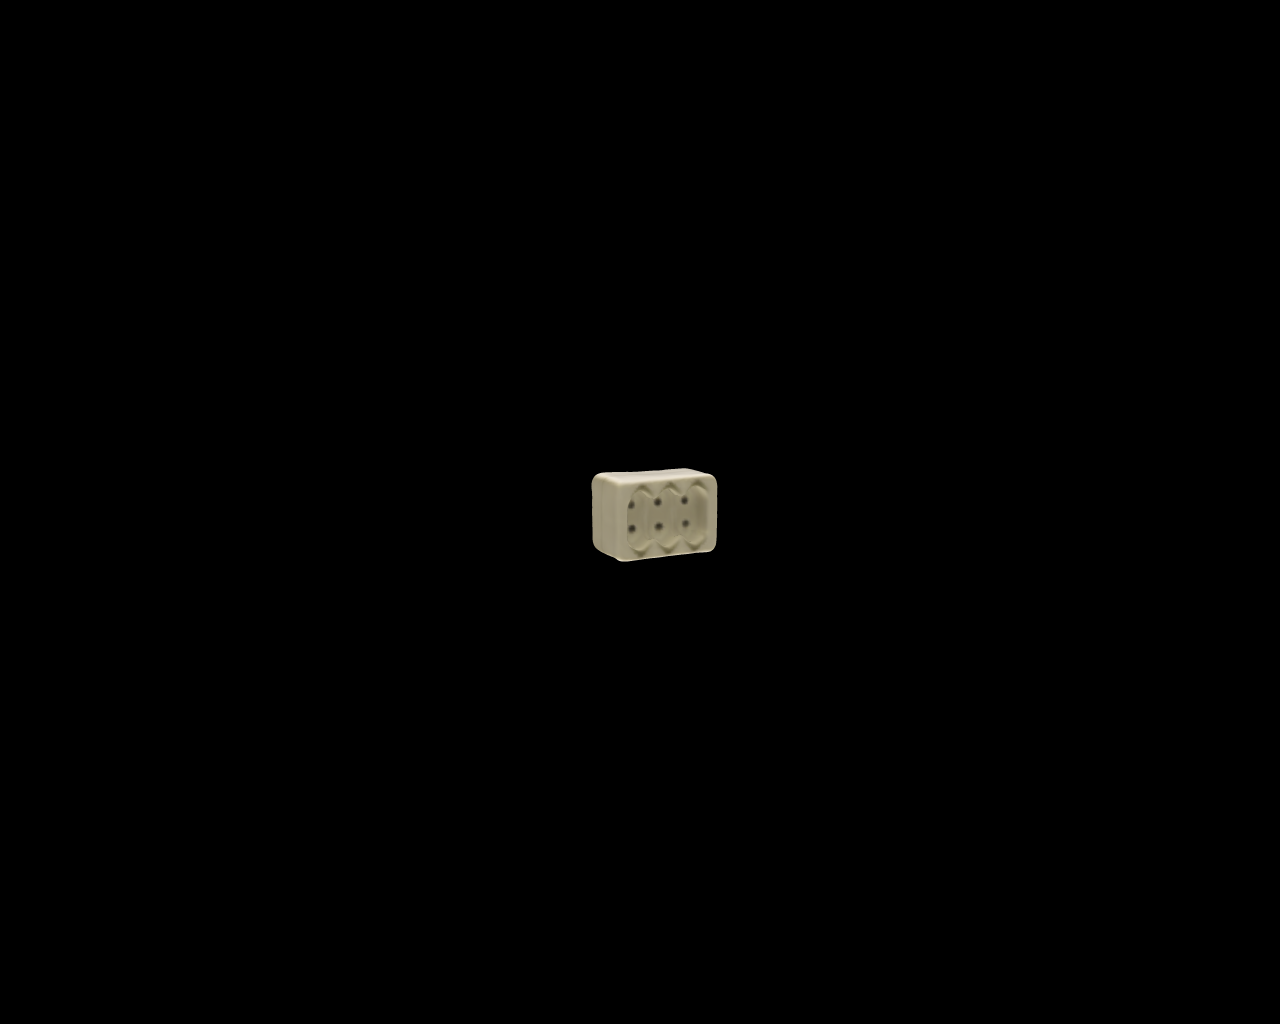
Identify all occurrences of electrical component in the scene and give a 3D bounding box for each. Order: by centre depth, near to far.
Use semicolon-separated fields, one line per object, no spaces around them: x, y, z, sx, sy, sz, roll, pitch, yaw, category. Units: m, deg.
0.001;-0.003;0.650;0.066;0.047;0.077;-5;12;-24;electrical component
